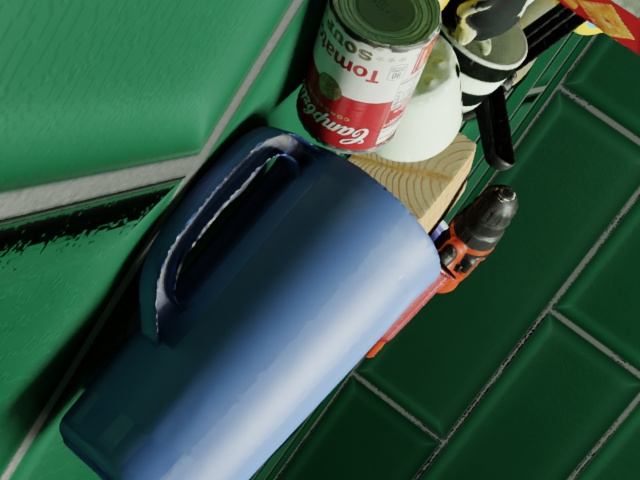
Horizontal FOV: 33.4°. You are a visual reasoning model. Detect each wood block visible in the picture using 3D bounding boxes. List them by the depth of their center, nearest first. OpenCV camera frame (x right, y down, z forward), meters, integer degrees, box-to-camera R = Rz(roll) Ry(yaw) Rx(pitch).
[{"bbox_3d":[0.091,-0.062,1.074,0.090,0.091,0.206,-53,171,-3],"label":"wood block"}]

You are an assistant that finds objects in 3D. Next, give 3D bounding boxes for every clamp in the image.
[{"bbox_3d":[0.153,-0.139,0.959,0.164,0.036,0.210,-63,-158,-6],"label":"clamp"}]

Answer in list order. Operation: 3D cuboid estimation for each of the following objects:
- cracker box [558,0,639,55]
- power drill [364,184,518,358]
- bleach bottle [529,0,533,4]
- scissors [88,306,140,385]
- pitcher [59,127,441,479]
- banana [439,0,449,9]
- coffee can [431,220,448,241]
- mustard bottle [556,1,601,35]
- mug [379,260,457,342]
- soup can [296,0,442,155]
[{"bbox_3d":[0.253,-0.242,0.815,0.164,0.214,0.072,-53,170,-1],"label":"cracker box"},{"bbox_3d":[0.112,0.032,1.093,0.187,0.057,0.185,-33,163,-32],"label":"power drill"},{"bbox_3d":[0.225,-0.297,0.959,0.250,0.068,0.102,-49,167,-7],"label":"bleach bottle"},{"bbox_3d":[-0.096,0.046,0.772,0.201,0.016,0.096,-43,166,-50],"label":"scissors"},{"bbox_3d":[-0.050,0.057,0.670,0.242,0.149,0.145,-48,176,-18],"label":"pitcher"},{"bbox_3d":[0.089,-0.200,0.670,0.069,0.037,0.198,-72,-174,-55],"label":"banana"},{"bbox_3d":[0.068,0.018,1.227,0.140,0.103,0.103,-52,171,-11],"label":"coffee can"},{"bbox_3d":[0.252,-0.235,0.951,0.096,0.058,0.191,-47,160,-2],"label":"mustard bottle"},{"bbox_3d":[0.053,0.029,0.901,0.081,0.093,0.117,-47,-175,7],"label":"mug"},{"bbox_3d":[0.028,-0.108,0.646,0.068,0.068,0.102,-48,169,-31],"label":"soup can"}]
